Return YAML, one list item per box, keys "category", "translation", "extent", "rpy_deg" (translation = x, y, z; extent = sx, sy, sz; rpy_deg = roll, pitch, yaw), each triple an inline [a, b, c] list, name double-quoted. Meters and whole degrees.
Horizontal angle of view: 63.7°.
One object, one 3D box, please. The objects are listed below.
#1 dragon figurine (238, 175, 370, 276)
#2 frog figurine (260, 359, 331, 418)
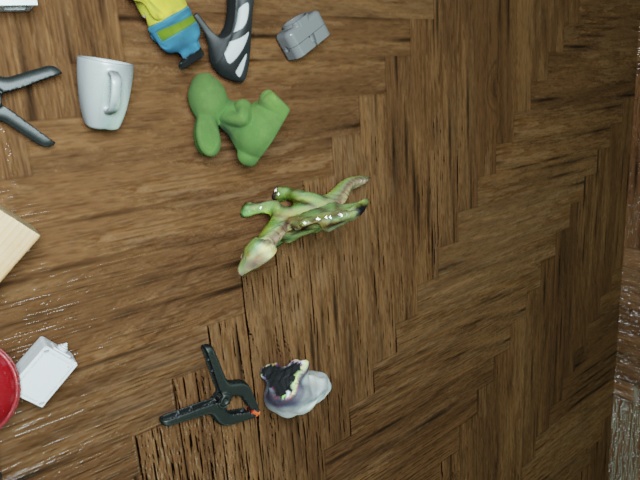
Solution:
- category: "dragon figurine"
  translation: [0.003, -0.050, 0.994]
  extent: [0.415, 0.243, 0.120]
  rpy_deg: [-30, 112, -26]
- category: "frog figurine"
  translation: [-0.041, 0.332, 1.111]
  extent: [0.137, 0.125, 0.156]
  rpy_deg: [-30, 132, 9]
